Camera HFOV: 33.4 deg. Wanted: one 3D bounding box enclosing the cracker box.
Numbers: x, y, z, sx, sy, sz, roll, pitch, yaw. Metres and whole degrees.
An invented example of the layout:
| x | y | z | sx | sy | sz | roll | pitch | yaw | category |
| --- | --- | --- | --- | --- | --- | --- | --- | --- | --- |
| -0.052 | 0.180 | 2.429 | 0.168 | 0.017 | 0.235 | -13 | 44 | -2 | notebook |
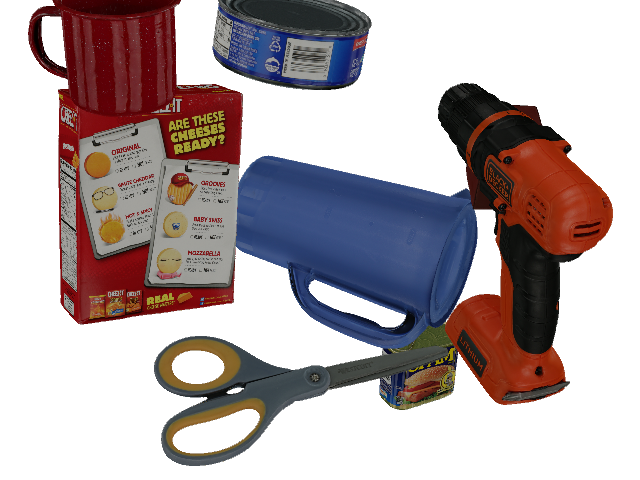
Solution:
| x | y | z | sx | sy | sz | roll | pitch | yaw | category |
| --- | --- | --- | --- | --- | --- | --- | --- | --- | --- |
| -0.164 | -0.038 | 1.020 | 0.163 | 0.214 | 0.072 | -7 | 19 | -31 | cracker box |

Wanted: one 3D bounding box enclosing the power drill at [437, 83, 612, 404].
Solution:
| x | y | z | sx | sy | sz | roll | pitch | yaw | category |
| --- | --- | --- | --- | --- | --- | --- | --- | --- | --- |
| 0.125 | 0.003 | 0.730 | 0.057 | 0.188 | 0.184 | -11 | 35 | -14 | power drill |

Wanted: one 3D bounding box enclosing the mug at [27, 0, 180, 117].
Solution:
| x | y | z | sx | sy | sz | roll | pitch | yaw | category |
| --- | --- | --- | --- | --- | --- | --- | --- | --- | --- |
| -0.161 | -0.145 | 0.798 | 0.117 | 0.081 | 0.093 | 5 | 31 | 4 | mug |

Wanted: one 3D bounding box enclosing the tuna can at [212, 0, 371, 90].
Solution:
| x | y | z | sx | sy | sz | roll | pitch | yaw | category |
| --- | --- | --- | --- | --- | --- | --- | --- | --- | --- |
| -0.017 | -0.113 | 0.594 | 0.086 | 0.034 | 0.086 | 9 | 25 | -4 | tuna can |

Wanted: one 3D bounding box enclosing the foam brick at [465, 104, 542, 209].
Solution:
| x | y | z | sx | sy | sz | roll | pitch | yaw | category |
| --- | --- | --- | --- | --- | --- | --- | --- | --- | --- |
| 0.158 | -0.071 | 0.918 | 0.053 | 0.051 | 0.078 | 0 | -43 | -2 | foam brick |

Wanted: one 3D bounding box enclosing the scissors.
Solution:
| x | y | z | sx | sy | sz | roll | pitch | yaw | category |
| --- | --- | --- | --- | --- | --- | --- | --- | --- | --- |
| -0.021 | 0.081 | 0.704 | 0.201 | 0.096 | 0.016 | -25 | -28 | -25 | scissors |

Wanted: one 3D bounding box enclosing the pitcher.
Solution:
| x | y | z | sx | sy | sz | roll | pitch | yaw | category |
| --- | --- | --- | --- | --- | --- | --- | --- | --- | --- |
| 0.028 | 0.001 | 1.095 | 0.243 | 0.145 | 0.149 | 17 | 23 | 21 | pitcher |

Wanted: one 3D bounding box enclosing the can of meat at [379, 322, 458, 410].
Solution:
| x | y | z | sx | sy | sz | roll | pitch | yaw | category |
| --- | --- | --- | --- | --- | --- | --- | --- | --- | --- |
| 0.123 | 0.155 | 1.330 | 0.101 | 0.084 | 0.058 | -12 | 29 | -28 | can of meat |
